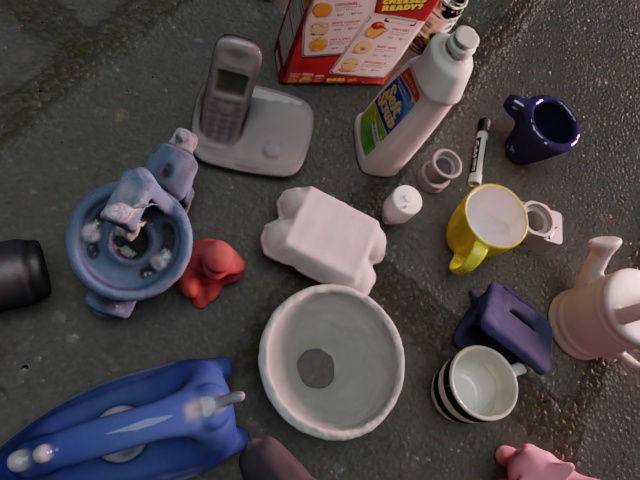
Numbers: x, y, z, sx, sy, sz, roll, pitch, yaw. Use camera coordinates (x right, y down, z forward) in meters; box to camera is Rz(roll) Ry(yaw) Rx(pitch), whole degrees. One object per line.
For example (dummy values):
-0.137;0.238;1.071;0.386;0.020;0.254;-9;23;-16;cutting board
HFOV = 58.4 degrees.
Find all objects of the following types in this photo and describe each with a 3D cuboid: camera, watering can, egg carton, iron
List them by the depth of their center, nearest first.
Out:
-0.191;0.182;0.528;0.259;0.141;0.118;-12;74;-22;iron
-0.336;0.054;0.551;0.137;0.100;0.143;-13;75;-22;camera
0.006;0.003;0.700;0.150;0.069;0.107;26;64;-7;egg carton
0.385;0.081;0.724;0.101;0.193;0.173;-40;85;-26;watering can

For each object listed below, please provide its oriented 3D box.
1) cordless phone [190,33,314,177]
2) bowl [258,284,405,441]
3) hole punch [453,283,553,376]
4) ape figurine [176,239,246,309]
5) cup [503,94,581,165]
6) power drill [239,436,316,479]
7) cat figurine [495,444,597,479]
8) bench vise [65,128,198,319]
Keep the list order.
-0.071;-0.156;0.670;0.148;0.185;0.094;7;68;-15;cordless phone
0.006;0.139;0.646;0.168;0.074;0.167;6;68;-16;bowl
0.239;0.111;0.723;0.108;0.091;0.101;37;64;-1;hole punch
-0.120;0.028;0.637;0.078;0.092;0.076;-3;71;-19;ape figurine
0.305;-0.158;0.843;0.118;0.095;0.092;31;64;-4;cup
-0.013;0.278;0.512;0.076;0.208;0.229;-35;84;-26;power drill
0.259;0.272;0.654;0.128;0.117;0.067;15;66;-12;cat figurine
-0.184;-0.040;0.570;0.122;0.219;0.207;7;68;-15;bench vise
